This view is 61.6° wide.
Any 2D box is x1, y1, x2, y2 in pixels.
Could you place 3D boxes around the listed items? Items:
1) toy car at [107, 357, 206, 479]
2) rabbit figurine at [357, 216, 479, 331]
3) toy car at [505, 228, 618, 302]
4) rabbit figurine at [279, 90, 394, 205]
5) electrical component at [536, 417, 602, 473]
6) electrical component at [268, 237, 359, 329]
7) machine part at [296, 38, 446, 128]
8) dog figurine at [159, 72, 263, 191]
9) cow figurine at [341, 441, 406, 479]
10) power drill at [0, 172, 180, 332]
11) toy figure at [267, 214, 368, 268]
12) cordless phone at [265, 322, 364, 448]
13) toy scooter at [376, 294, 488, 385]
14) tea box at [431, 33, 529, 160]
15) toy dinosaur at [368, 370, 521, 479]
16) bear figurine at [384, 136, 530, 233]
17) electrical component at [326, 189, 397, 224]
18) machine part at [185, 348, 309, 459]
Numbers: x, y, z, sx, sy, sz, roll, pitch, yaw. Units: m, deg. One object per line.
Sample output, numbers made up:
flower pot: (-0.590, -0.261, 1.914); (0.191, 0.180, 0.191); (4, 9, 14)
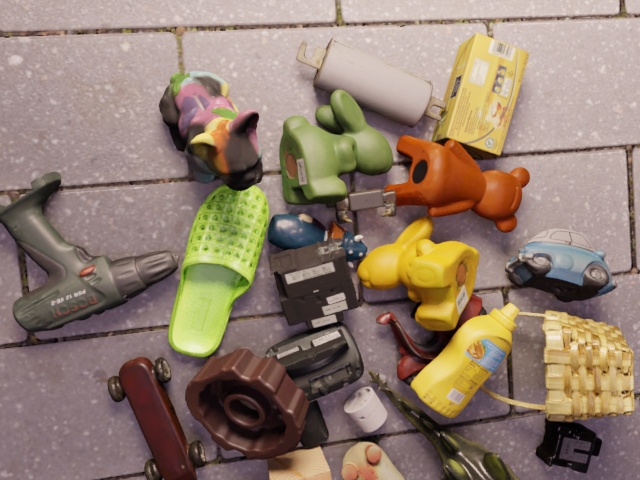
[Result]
toy car: (-0.239, 0.269, 0.798); (0.089, 0.053, 0.202); (-24, 93, -3)
rabbit figurine: (0.140, 0.036, 0.809); (0.162, 0.173, 0.121); (-57, 132, -35)
toy car: (0.392, 0.034, 0.879); (0.162, 0.109, 0.103); (16, 67, 1)
rabbit figurine: (0.027, -0.134, 0.810); (0.170, 0.121, 0.159); (-12, 88, -27)
electrical component: (0.439, 0.355, 0.923); (0.119, 0.048, 0.074); (17, 91, -9)
electrical component: (-0.007, 0.070, 0.803); (0.115, 0.058, 0.134); (-13, 125, 1)
machine part: (0.080, -0.236, 0.815); (0.243, 0.079, 0.079); (20, 90, -11)
dog figurine: (-0.141, -0.152, 0.711); (0.108, 0.219, 0.191); (-28, 98, -11)
cow figurine: (0.111, 0.404, 0.842); (0.085, 0.127, 0.195); (-40, 84, -6)
power drill: (-0.346, 0.010, 0.760); (0.232, 0.086, 0.207); (-31, 105, -4)
toy figure: (-0.001, -0.003, 0.823); (0.154, 0.064, 0.058); (13, 54, -15)
cordless phone: (0.005, 0.232, 0.835); (0.147, 0.089, 0.184); (-20, 107, -8)
toy scooter: (0.169, 0.135, 0.853); (0.135, 0.075, 0.184); (43, 90, -8)
tea box: (0.252, -0.222, 0.849); (0.098, 0.068, 0.169); (18, 91, -10)
toy dinosaur: (0.252, 0.373, 0.816); (0.472, 0.198, 0.105); (37, 74, 22)
bear figurine: (0.220, -0.087, 0.842); (0.196, 0.132, 0.120); (11, 95, -29)
electrical component: (0.065, -0.052, 0.821); (0.102, 0.078, 0.045); (-9, 96, -9)
machine part: (-0.103, 0.237, 0.777); (0.180, 0.056, 0.179); (9, 120, 16)
